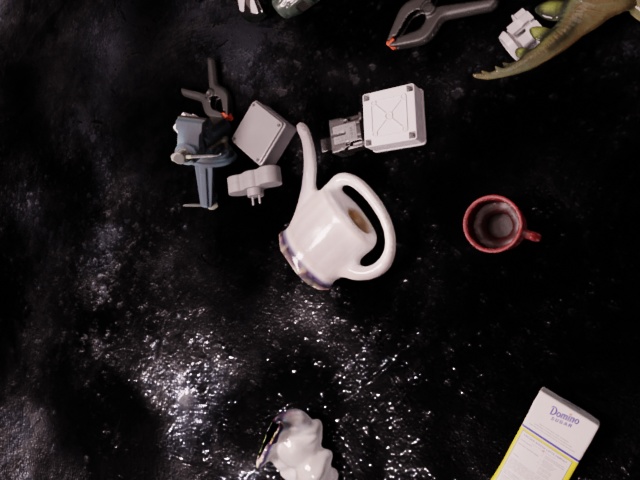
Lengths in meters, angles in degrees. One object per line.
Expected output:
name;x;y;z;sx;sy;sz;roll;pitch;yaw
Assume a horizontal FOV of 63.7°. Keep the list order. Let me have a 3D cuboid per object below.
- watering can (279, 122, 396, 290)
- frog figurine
watering can;0.003;-0.051;1.022;0.221;0.104;0.352;-45;66;21
frog figurine;-0.031;0.417;1.018;0.159;0.123;0.137;27;93;-6
